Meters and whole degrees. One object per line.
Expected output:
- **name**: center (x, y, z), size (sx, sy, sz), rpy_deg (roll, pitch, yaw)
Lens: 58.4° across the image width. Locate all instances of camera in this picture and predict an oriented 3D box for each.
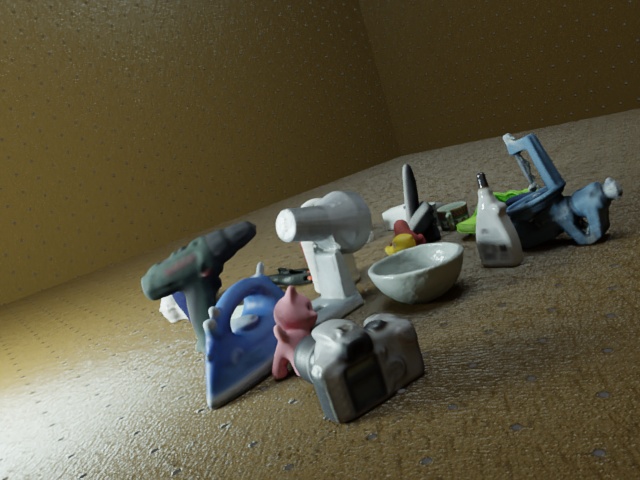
- **camera**: center (0.034, 0.142, 0.724), size (0.143, 0.101, 0.136), rpy_deg (-23, 12, -29)

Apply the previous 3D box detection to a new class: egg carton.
- **egg carton**: center (-0.310, 0.141, 1.379), size (0.107, 0.069, 0.150), rpy_deg (-13, 11, 20)

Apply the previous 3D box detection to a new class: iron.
- **iron**: center (-0.122, 0.136, 0.898), size (0.118, 0.141, 0.259), rpy_deg (-13, 11, 24)

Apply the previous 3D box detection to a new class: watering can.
- **watering can**: center (0.009, 0.005, 1.223), size (0.101, 0.194, 0.172), rpy_deg (-20, 11, -15)

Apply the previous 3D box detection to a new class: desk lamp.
- **desk lamp**: center (0.010, 0.027, 1.050), size (0.117, 0.214, 0.204), rpy_deg (-6, 15, 45)

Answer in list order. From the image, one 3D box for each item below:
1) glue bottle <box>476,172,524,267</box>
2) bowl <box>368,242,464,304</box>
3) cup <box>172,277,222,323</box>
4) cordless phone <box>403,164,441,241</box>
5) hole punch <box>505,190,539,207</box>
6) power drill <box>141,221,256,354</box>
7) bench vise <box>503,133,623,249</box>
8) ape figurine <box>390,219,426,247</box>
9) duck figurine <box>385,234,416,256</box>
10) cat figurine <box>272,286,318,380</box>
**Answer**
- **glue bottle**: center (0.306, -0.037, 1.017), size (0.037, 0.173, 0.077), rpy_deg (-25, 13, -36)
- **bowl**: center (0.171, 0.064, 0.981), size (0.167, 0.075, 0.167), rpy_deg (-17, 10, 3)
- **cup**: center (-0.263, 0.133, 1.273), size (0.117, 0.095, 0.092), rpy_deg (-16, 11, 8)
- **cordless phone**: center (0.223, -0.087, 1.384), size (0.094, 0.185, 0.147), rpy_deg (-16, 11, 6)
- **hole punch**: center (0.441, -0.063, 1.166), size (0.108, 0.091, 0.101), rpy_deg (-10, 12, 33)
- **power drill**: center (-0.201, 0.093, 1.065), size (0.229, 0.208, 0.075), rpy_deg (-18, 11, -6)
- **bench vise**: center (0.421, -0.100, 1.033), size (0.207, 0.220, 0.122), rpy_deg (-13, 11, 23)
- **ape figurine**: center (0.188, -0.002, 1.256), size (0.077, 0.092, 0.076), rpy_deg (-12, 12, 25)
- **duck figurine**: center (0.176, 0.029, 1.128), size (0.104, 0.086, 0.078), rpy_deg (-10, 12, 33)
- **cat figurine**: center (-0.041, 0.130, 0.863), size (0.067, 0.118, 0.128), rpy_deg (-14, 11, 19)
